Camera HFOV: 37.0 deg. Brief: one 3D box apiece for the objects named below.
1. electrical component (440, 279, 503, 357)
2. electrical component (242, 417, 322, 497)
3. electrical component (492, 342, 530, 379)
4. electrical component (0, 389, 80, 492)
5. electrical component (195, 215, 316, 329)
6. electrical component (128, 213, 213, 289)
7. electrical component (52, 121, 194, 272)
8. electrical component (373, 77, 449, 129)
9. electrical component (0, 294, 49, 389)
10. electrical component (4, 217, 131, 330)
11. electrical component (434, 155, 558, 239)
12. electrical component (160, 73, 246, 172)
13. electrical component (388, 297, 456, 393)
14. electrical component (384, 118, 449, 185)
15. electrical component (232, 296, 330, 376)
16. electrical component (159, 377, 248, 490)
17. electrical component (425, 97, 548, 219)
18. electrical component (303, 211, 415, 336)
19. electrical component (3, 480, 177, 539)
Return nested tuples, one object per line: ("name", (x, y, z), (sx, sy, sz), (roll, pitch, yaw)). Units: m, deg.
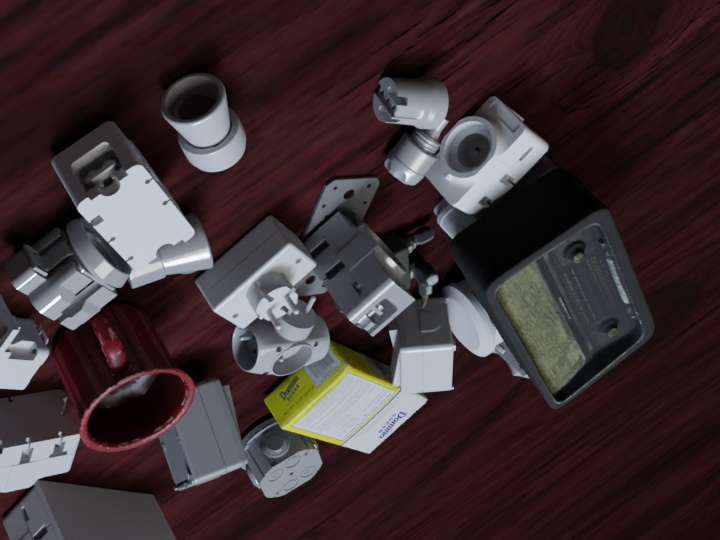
("electrical component", (0.121, 0.042, 1.074), (0.051, 0.080, 0.080), (-29, 146, -19))
("electrical component", (-0.081, 0.188, 1.092), (0.080, 0.051, 0.080), (-25, 145, -19))
("electrical component", (0.180, 0.059, 1.132), (0.048, 0.100, 0.099), (20, 109, -52))
("electrical component", (-0.275, 0.137, 0.852), (0.089, 0.050, 0.055), (-6, 135, -38))
("electrical component", (-0.075, 0.015, 0.863), (0.083, 0.075, 0.047), (-41, 147, 6))
("electrical component", (-0.147, -0.012, 0.797), (0.065, 0.044, 0.044), (-20, 144, -15))
("electrical component", (-0.160, -0.051, 0.723), (0.050, 0.055, 0.089), (-35, 147, -3))
("electrical component", (0.038, -0.129, 0.826), (0.046, 0.040, 0.040), (-2, 133, -33))
("electrical component", (-0.264, 0.058, 0.774), (0.081, 0.042, 0.064), (-50, 148, 20))
("electrical component", (-0.198, 0.000, 0.749), (0.057, 0.058, 0.078), (-38, 147, 6))
("electrical component", (0.133, -0.059, 0.982), (0.113, 0.057, 0.078), (-41, 147, 7))
("electrical component", (-0.104, -0.098, 0.726), (0.045, 0.045, 0.055), (-32, 147, -7))
("electrical component", (0.060, 0.080, 1.070), (0.061, 0.061, 0.096), (-5, 142, -1))
("electrical component", (0.049, -0.100, 0.875), (0.035, 0.035, 0.061), (16, 118, -51))
("electrical component", (-0.063, 0.052, 0.946), (0.077, 0.044, 0.079), (-6, 140, -38))
("electrical component", (-0.142, 0.136, 0.942), (0.061, 0.096, 0.062), (-16, 171, -28))
("electrical component", (0.105, -0.096, 0.917), (0.089, 0.050, 0.056), (-47, 146, 15))
("electrical component", (0.000, 0.000, 0.893), (0.056, 0.089, 0.050), (-42, 147, 7))
("electrical component", (-0.243, 0.254, 0.989), (0.061, 0.089, 0.150), (-46, 146, 13))
